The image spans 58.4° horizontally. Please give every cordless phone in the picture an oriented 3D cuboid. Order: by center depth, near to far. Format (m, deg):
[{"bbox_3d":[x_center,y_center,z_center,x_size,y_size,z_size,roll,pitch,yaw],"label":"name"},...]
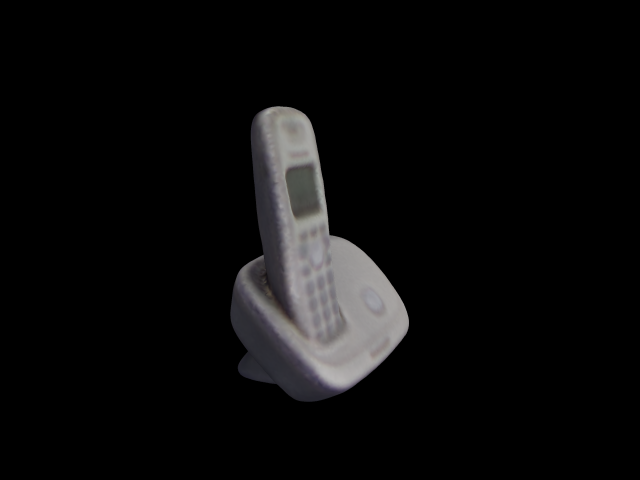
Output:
[{"bbox_3d":[0.004,0.001,0.400,0.093,0.185,0.148,7,15,27],"label":"cordless phone"}]
